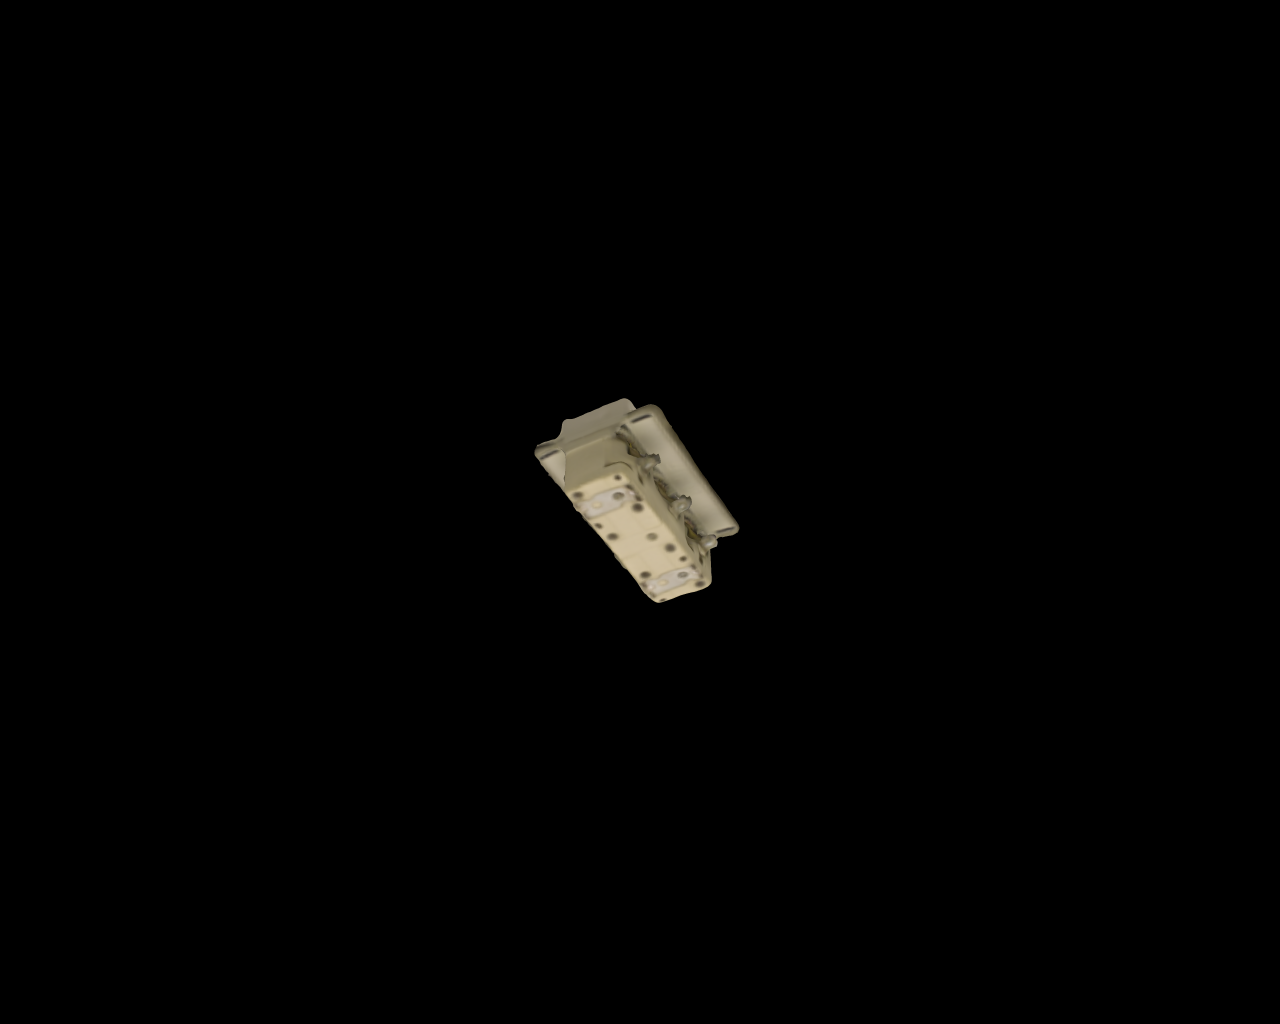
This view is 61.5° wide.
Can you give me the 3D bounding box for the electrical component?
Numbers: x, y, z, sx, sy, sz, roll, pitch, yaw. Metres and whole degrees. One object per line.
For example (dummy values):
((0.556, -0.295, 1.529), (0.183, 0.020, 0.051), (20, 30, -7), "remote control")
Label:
((0.001, -0.003, 0.650), (0.078, 0.063, 0.121), (-19, -46, 19), "electrical component")
